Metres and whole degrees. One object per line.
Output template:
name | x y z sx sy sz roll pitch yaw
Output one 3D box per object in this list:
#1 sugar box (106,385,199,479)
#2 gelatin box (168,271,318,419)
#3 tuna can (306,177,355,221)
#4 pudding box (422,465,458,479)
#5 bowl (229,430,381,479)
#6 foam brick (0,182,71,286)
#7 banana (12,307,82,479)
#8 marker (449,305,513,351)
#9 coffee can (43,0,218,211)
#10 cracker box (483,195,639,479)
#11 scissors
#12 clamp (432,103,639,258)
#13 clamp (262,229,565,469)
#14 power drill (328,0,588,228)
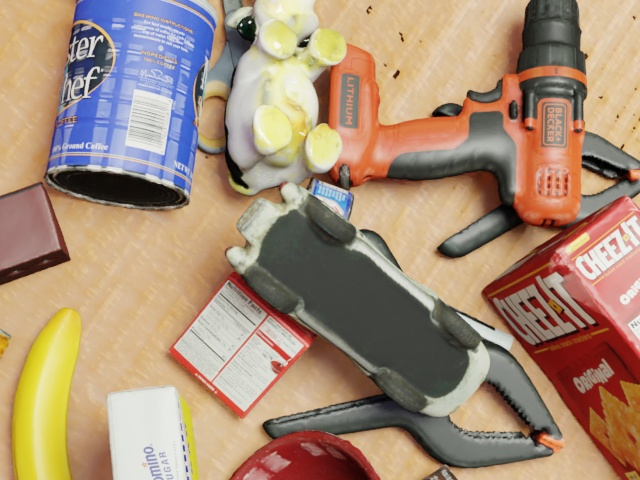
sugar box | -0.101 0.145 0.674 0.048 0.176 0.093 -6 79 -8
gelatin box | -0.053 0.070 0.746 0.073 0.030 0.089 42 119 3
tuna can | -0.005 0.001 0.760 0.033 0.086 0.086 20 77 -4
pudding box | 0.081 0.220 0.720 0.090 0.039 0.114 -29 41 -12
bowl | -0.005 0.212 0.708 0.055 0.162 0.162 33 72 -43
foam brick | -0.222 0.000 0.753 0.078 0.053 0.051 -20 82 -9
banana | -0.179 0.148 0.739 0.069 0.037 0.198 -12 81 -27
marker | 0.086 0.053 0.794 0.121 0.020 0.020 27 77 -1
coffee can | -0.133 -0.101 0.757 0.102 0.103 0.140 8 78 -5
cracker box | 0.218 0.090 0.727 0.072 0.164 0.214 -36 85 -14
scissors | -0.079 -0.151 0.818 0.096 0.016 0.202 -24 82 -10
clamp | 0.164 -0.055 0.816 0.171 0.039 0.120 -8 83 -7
clamp | 0.082 0.095 0.769 0.210 0.036 0.164 19 90 -4
power drill | 0.100 -0.103 0.780 0.187 0.057 0.184 2 74 6
